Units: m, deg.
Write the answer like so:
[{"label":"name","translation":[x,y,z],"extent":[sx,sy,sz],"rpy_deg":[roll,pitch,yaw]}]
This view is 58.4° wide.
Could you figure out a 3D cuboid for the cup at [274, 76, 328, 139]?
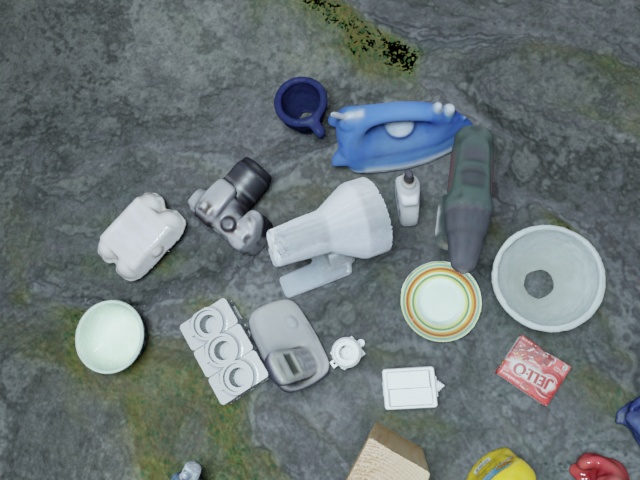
[{"label":"cup","translation":[-0.020,-0.215,1.001],"extent":[0.091,0.095,0.117],"rpy_deg":[-32,76,0]}]

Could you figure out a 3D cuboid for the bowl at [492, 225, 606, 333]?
[{"label":"bowl","translation":[0.351,0.064,0.902],"extent":[0.167,0.075,0.167],"rpy_deg":[-2,78,7]}]

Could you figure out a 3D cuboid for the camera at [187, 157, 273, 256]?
[{"label":"camera","translation":[-0.137,-0.067,0.981],"extent":[0.143,0.101,0.137],"rpy_deg":[38,85,14]}]

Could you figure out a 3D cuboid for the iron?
[{"label":"iron","translation":[0.139,-0.194,0.952],"extent":[0.258,0.141,0.118],"rpy_deg":[-7,77,6]}]

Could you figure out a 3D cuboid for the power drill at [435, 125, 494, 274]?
[{"label":"power drill","translation":[0.221,-0.046,0.874],"extent":[0.075,0.208,0.230],"rpy_deg":[6,78,9]}]

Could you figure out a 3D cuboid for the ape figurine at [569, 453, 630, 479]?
[{"label":"ape figurine","translation":[0.411,0.349,0.823],"extent":[0.076,0.092,0.078],"rpy_deg":[-9,77,6]}]

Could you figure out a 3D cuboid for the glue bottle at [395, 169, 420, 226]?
[{"label":"glue bottle","translation":[0.140,-0.077,0.909],"extent":[0.037,0.173,0.078],"rpy_deg":[-7,77,6]}]

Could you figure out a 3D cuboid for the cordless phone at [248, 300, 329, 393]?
[{"label":"cordless phone","translation":[-0.059,0.160,0.877],"extent":[0.094,0.185,0.147],"rpy_deg":[-33,75,0]}]

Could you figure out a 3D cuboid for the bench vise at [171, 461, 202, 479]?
[{"label":"bench vise","translation":[-0.245,0.428,0.825],"extent":[0.121,0.220,0.207],"rpy_deg":[4,78,9]}]

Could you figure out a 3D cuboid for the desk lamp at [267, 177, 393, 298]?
[{"label":"desk lamp","translation":[0.008,0.003,0.888],"extent":[0.203,0.214,0.118],"rpy_deg":[-23,76,2]}]

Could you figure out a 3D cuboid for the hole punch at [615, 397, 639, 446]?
[{"label":"hole punch","translation":[0.507,0.267,0.828],"extent":[0.108,0.091,0.101],"rpy_deg":[-32,75,0]}]

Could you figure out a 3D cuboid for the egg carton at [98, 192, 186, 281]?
[{"label":"egg carton","translation":[-0.312,-0.005,1.007],"extent":[0.107,0.069,0.150],"rpy_deg":[40,85,14]}]
